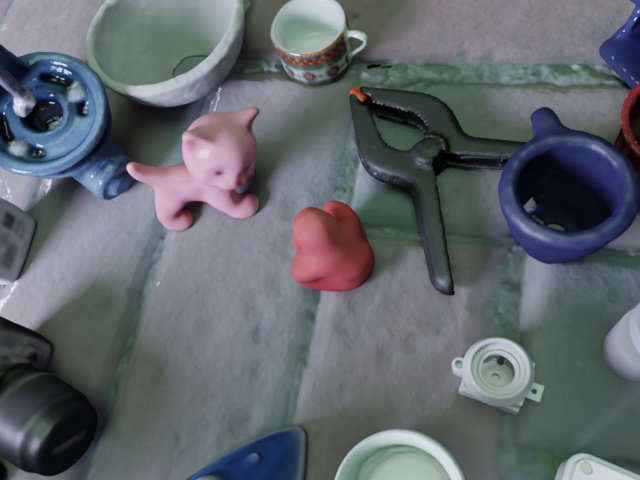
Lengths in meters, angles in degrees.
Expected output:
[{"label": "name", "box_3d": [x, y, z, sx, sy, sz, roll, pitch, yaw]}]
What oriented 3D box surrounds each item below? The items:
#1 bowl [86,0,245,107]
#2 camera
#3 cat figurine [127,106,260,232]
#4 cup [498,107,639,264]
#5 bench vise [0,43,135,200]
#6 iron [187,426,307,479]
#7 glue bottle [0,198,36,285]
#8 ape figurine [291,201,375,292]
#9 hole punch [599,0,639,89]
[{"label": "bowl", "box_3d": [-0.149, -0.199, 0.594, 0.167, 0.075, 0.167, -5, 66, 11]}, {"label": "camera", "box_3d": [-0.262, 0.145, 0.458, 0.136, 0.101, 0.143, 22, 74, 21]}, {"label": "cat figurine", "box_3d": [-0.104, -0.067, 0.503, 0.127, 0.118, 0.067, -13, 65, 8]}, {"label": "cup", "box_3d": [0.177, -0.032, 0.435, 0.091, 0.095, 0.117, -11, 65, 8]}, {"label": "bench vise", "box_3d": [-0.289, -0.134, 0.518, 0.207, 0.220, 0.121, 19, 73, 20]}, {"label": "iron", "box_3d": [-0.106, 0.222, 0.366, 0.118, 0.142, 0.258, 32, 78, 23]}, {"label": "glue bottle", "box_3d": [-0.328, -0.021, 0.505, 0.037, 0.173, 0.078, 4, 68, 15]}, {"label": "ape figurine", "box_3d": [0.004, 0.002, 0.462, 0.078, 0.092, 0.076, -43, 65, -7]}, {"label": "hole punch", "box_3d": [0.304, -0.178, 0.471, 0.101, 0.091, 0.108, -31, 64, -1]}]
